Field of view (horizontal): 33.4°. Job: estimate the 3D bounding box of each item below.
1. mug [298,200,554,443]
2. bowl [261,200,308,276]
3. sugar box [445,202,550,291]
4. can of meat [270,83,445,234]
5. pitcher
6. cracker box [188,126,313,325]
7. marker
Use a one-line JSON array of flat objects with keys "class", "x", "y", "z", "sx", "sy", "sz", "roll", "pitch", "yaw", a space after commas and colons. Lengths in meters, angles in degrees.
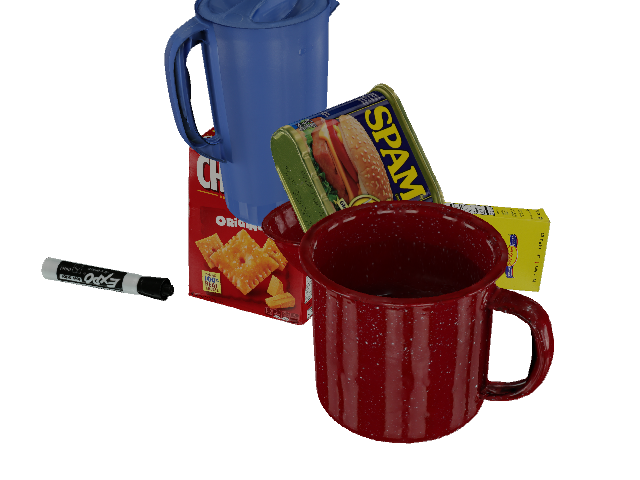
[{"class": "mug", "x": 0.048, "y": 0.040, "z": 0.487, "sx": 0.117, "sy": 0.081, "sz": 0.093, "roll": 11, "pitch": 32, "yaw": 22}, {"class": "bowl", "x": 0.030, "y": -0.002, "z": 0.971, "sx": 0.162, "sy": 0.055, "sz": 0.162, "roll": -8, "pitch": 20, "yaw": 3}, {"class": "sugar box", "x": 0.171, "y": 0.006, "z": 1.241, "sx": 0.176, "sy": 0.093, "sz": 0.048, "roll": 3, "pitch": 22, "yaw": -2}, {"class": "can of meat", "x": 0.023, "y": -0.045, "z": 0.730, "sx": 0.083, "sy": 0.102, "sz": 0.058, "roll": -24, "pitch": -2, "yaw": -22}, {"class": "pitcher", "x": -0.063, "y": -0.135, "z": 1.096, "sx": 0.149, "sy": 0.243, "sz": 0.145, "roll": 6, "pitch": 35, "yaw": 12}, {"class": "cracker box", "x": -0.078, "y": -0.015, "z": 1.311, "sx": 0.164, "sy": 0.214, "sz": 0.072, "roll": 14, "pitch": 30, "yaw": 20}, {"class": "marker", "x": -0.177, "y": 0.032, "z": 0.892, "sx": 0.121, "sy": 0.020, "sz": 0.020, "roll": 9, "pitch": 3, "yaw": 20}]
